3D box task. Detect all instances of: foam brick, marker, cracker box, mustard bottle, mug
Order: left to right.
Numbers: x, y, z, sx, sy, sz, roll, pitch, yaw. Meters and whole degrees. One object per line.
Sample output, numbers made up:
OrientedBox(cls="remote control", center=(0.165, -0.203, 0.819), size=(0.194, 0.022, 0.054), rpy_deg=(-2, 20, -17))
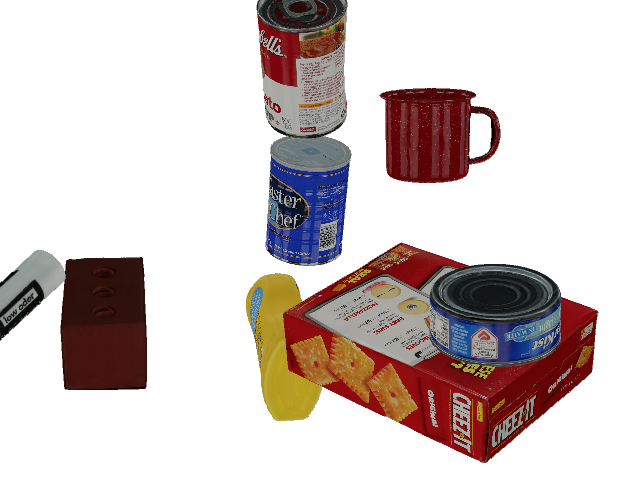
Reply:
OrientedBox(cls="marker", center=(-0.153, 0.047, 0.447), size=(0.020, 0.020, 0.121), rpy_deg=(0, 36, 38))
OrientedBox(cls="foam brick", center=(-0.140, 0.053, 0.691), size=(0.053, 0.051, 0.078), rpy_deg=(-1, 32, -11))
OrientedBox(cls="mustard bottle", center=(-0.041, 0.088, 1.068), size=(0.058, 0.096, 0.192), rpy_deg=(-3, 28, -10))
OrientedBox(cls="cracker box", center=(0.100, 0.088, 0.911), size=(0.214, 0.072, 0.163), rpy_deg=(20, 36, 39))
OrientedBox(cls="mug", center=(0.117, -0.103, 1.041), size=(0.117, 0.081, 0.093), rpy_deg=(2, 15, 10))

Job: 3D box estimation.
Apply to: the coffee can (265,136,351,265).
OrientedBox(cls="coffee can", center=(-0.017, -0.053, 1.376), size=(0.103, 0.140, 0.103), rpy_deg=(4, 28, -2))

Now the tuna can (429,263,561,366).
OrientedBox(cls="tuna can", center=(0.114, 0.047, 0.695), size=(0.086, 0.034, 0.086), rpy_deg=(-3, 23, 1))

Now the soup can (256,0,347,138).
OrientedBox(cls="soup can", center=(-0.012, -0.139, 0.827), size=(0.068, 0.102, 0.068), rpy_deg=(-1, 44, 1))
